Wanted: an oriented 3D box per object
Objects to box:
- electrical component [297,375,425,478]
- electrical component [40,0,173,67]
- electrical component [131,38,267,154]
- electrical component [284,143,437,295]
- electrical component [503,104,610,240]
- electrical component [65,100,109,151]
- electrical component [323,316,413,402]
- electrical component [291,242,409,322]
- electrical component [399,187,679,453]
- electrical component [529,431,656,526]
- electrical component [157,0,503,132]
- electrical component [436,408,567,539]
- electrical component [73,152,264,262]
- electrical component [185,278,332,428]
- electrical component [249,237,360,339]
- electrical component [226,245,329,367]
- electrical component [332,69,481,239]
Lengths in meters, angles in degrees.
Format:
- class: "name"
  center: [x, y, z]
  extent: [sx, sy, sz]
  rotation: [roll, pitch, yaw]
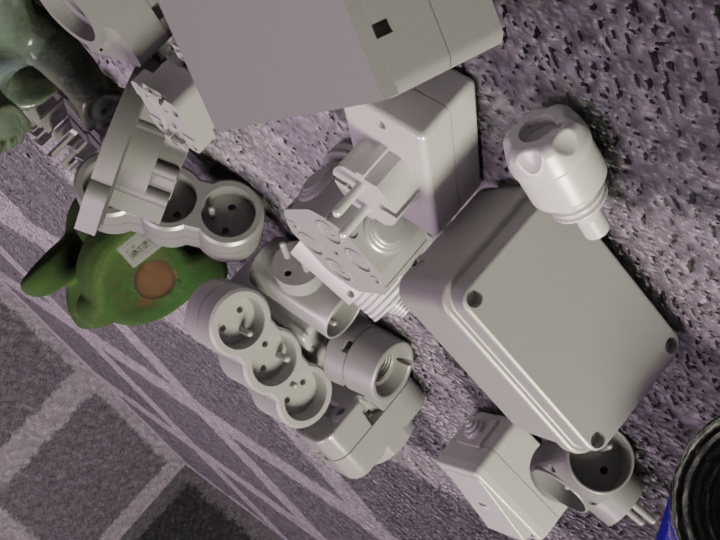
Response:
- class: "electrical component"
  center: [0.004, 0.119, 0.876]
  extent: [0.059, 0.095, 0.054]
  rotation: [50, 161, -26]
- class: "electrical component"
  center: [-0.140, -0.158, 0.577]
  extent: [0.050, 0.055, 0.089]
  rotation: [25, 156, 42]
- class: "electrical component"
  center: [-0.087, -0.102, 0.589]
  extent: [0.042, 0.063, 0.081]
  rotation: [31, 160, 28]
- class: "electrical component"
  center: [0.002, -0.028, 0.603]
  extent: [0.080, 0.051, 0.080]
  rotation: [37, 162, 14]
- class: "electrical component"
  center: [0.085, -0.036, 0.437]
  extent: [0.035, 0.035, 0.061]
  rotation: [19, 155, 50]
- class: "electrical component"
  center: [-0.190, -0.109, 0.820]
  extent: [0.055, 0.048, 0.066]
  rotation: [47, 163, 7]
- class: "electrical component"
  center: [0.008, 0.069, 0.820]
  extent: [0.047, 0.055, 0.055]
  rotation: [24, 156, 34]
- class: "electrical component"
  center: [0.000, 0.000, 0.686]
  extent: [0.081, 0.043, 0.043]
  rotation: [42, 163, -2]
- class: "electrical component"
  center: [0.085, 0.022, 0.504]
  extent: [0.113, 0.078, 0.057]
  rotation: [48, 164, -20]
- class: "electrical component"
  center: [0.154, 0.137, 0.689]
  extent: [0.079, 0.044, 0.077]
  rotation: [40, 162, 4]
- class: "electrical component"
  center: [-0.020, -0.110, 0.408]
  extent: [0.150, 0.062, 0.089]
  rotation: [6, 122, 61]
- class: "electrical component"
  center: [0.104, 0.150, 0.799]
  extent: [0.096, 0.061, 0.062]
  rotation: [47, 162, -17]
- class: "electrical component"
  center: [-0.140, -0.041, 0.802]
  extent: [0.138, 0.052, 0.073]
  rotation: [14, 162, -2]
- class: "electrical component"
  center: [-0.085, 0.061, 0.827]
  extent: [0.074, 0.052, 0.138]
  rotation: [17, 151, 52]
- class: "electrical component"
  center: [-0.043, 0.004, 0.785]
  extent: [0.077, 0.043, 0.079]
  rotation: [34, 161, 23]
- class: "electrical component"
  center: [-0.056, 0.034, 0.876]
  extent: [0.100, 0.048, 0.099]
  rotation: [33, 161, 23]
- class: "electrical component"
  center: [0.014, -0.046, 0.491]
  extent: [0.047, 0.075, 0.083]
  rotation: [33, 161, 23]
